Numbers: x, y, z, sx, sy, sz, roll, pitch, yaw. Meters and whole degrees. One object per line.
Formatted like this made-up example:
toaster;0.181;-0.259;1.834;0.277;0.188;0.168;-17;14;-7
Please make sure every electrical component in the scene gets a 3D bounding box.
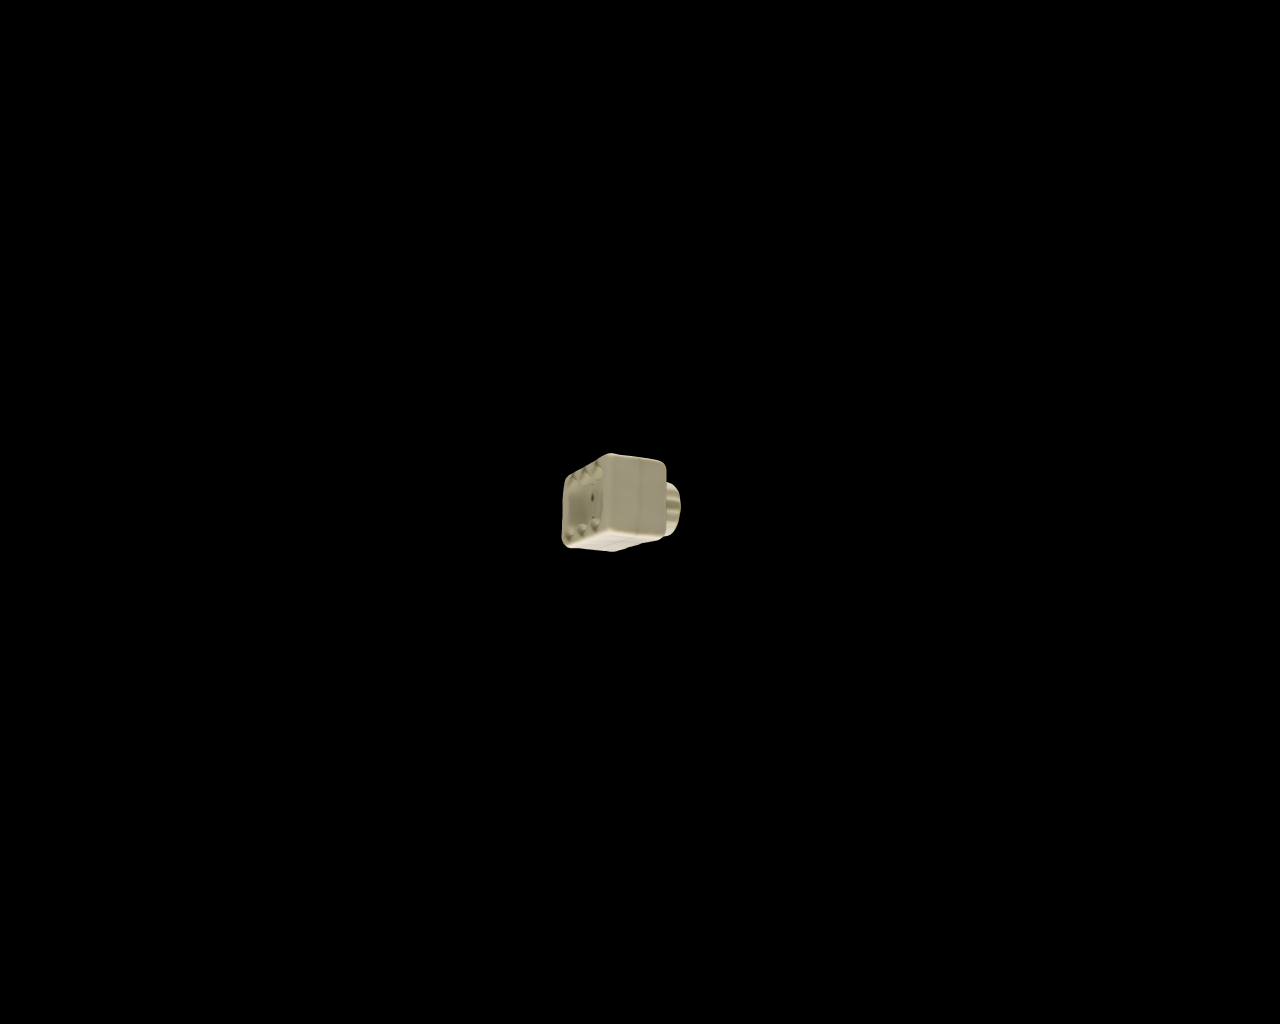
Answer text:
electrical component;0.001;-0.003;0.650;0.077;0.047;0.065;6;-13;-27
